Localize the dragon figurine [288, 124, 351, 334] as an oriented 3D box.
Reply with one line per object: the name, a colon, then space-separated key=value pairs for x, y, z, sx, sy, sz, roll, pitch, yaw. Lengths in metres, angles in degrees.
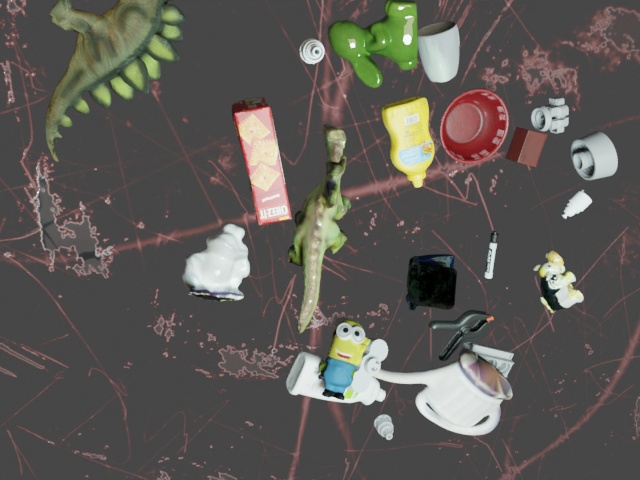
dragon figurine: x=0.003 y=-0.050 z=0.990 sx=0.122 sy=0.420 sz=0.237 roll=7 pitch=148 yaw=0

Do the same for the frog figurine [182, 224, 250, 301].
frog figurine: x=-0.216 y=0.046 z=1.090 sx=0.137 sy=0.121 sz=0.162 roll=6 pitch=72 yaw=-6

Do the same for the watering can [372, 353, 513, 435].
watering can: x=0.312 y=0.361 z=1.264 sx=0.346 sy=0.106 sz=0.221 roll=34 pitch=117 yaw=-9
